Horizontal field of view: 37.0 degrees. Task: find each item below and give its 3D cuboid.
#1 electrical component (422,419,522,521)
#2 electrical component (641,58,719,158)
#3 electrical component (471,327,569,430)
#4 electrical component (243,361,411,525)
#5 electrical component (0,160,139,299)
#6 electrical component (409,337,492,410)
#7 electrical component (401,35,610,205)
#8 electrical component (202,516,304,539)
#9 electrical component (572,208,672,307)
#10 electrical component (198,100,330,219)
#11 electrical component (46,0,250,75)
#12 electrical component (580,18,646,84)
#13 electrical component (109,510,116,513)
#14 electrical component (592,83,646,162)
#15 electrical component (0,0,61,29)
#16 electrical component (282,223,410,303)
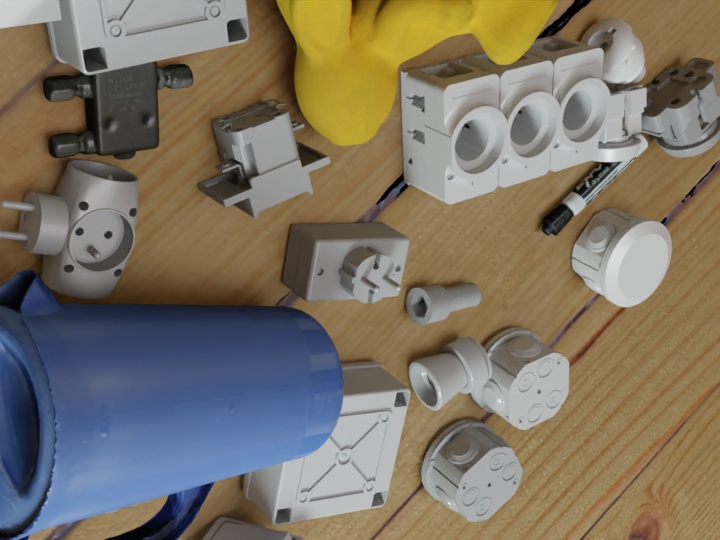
[{"bbox_3d":[0.099,0.176,0.945,0.080,0.051,0.080,-15,119,-29],"label":"electrical component"},{"bbox_3d":[0.277,-0.134,0.920,0.078,0.058,0.057,-42,126,-13],"label":"electrical component"},{"bbox_3d":[0.140,0.095,0.935,0.080,0.051,0.080,-15,119,-29],"label":"electrical component"},{"bbox_3d":[-0.026,0.132,0.832,0.109,0.056,0.108,-2,112,-35],"label":"electrical component"},{"bbox_3d":[-0.181,-0.027,0.655,0.079,0.044,0.077,6,108,-37],"label":"electrical component"},{"bbox_3d":[0.075,0.084,0.889,0.055,0.045,0.045,-24,123,-25],"label":"electrical component"},{"bbox_3d":[0.110,-0.114,0.808,0.150,0.062,0.089,-18,121,-28],"label":"electrical component"},{"bbox_3d":[-0.090,0.229,0.814,0.061,0.096,0.061,-52,138,-44],"label":"electrical component"},{"bbox_3d":[0.232,-0.012,0.950,0.080,0.051,0.080,-15,119,-29],"label":"electrical component"},{"bbox_3d":[-0.067,-0.076,0.715,0.081,0.042,0.063,-26,121,-24],"label":"electrical component"},{"bbox_3d":[-0.126,-0.177,0.614,0.109,0.056,0.108,-19,121,-27],"label":"electrical component"},{"bbox_3d":[0.208,-0.170,0.864,0.062,0.048,0.048,21,98,-46],"label":"electrical component"},{"bbox_3d":[-0.178,0.140,0.725,0.048,0.062,0.048,-15,120,-29],"label":"electrical component"},{"bbox_3d":[0.207,-0.121,0.885,0.066,0.048,0.055,-17,112,-29],"label":"electrical component"},{"bbox_3d":[-0.238,-0.164,0.538,0.150,0.062,0.089,-16,120,-29],"label":"electrical component"},{"bbox_3d":[0.000,0.000,0.775,0.083,0.076,0.047,-3,113,-35],"label":"electrical component"}]
